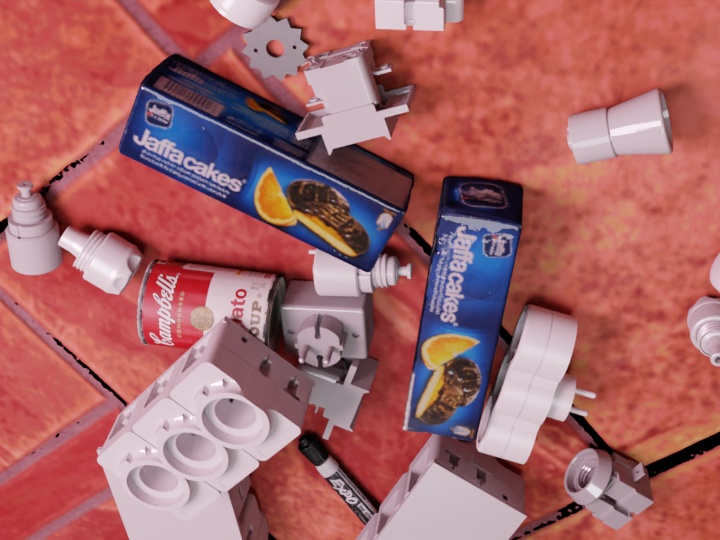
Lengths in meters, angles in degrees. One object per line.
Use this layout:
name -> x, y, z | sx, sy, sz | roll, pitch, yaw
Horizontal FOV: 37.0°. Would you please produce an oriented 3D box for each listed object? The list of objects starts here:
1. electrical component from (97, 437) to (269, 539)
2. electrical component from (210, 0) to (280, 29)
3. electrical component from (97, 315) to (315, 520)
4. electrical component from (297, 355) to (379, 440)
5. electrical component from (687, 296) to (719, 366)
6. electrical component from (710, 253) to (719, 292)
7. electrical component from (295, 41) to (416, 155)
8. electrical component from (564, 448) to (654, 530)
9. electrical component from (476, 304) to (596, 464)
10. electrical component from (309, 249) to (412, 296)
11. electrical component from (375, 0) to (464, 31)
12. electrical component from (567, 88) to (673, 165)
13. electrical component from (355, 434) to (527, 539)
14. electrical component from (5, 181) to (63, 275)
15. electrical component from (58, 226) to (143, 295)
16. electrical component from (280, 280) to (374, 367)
electrical component -> -0.150, 0.211, 0.961 | 0.105, 0.060, 0.186 | -3, 121, 13
electrical component -> -0.068, -0.192, 0.700 | 0.045, 0.045, 0.055 | 34, 122, -11
electrical component -> -0.119, 0.119, 0.817 | 0.089, 0.061, 0.150 | 39, 122, -17
electrical component -> -0.024, 0.091, 0.873 | 0.064, 0.042, 0.081 | 21, 122, 2
electrical component -> 0.256, 0.047, 0.777 | 0.035, 0.061, 0.035 | 5, 123, 8
electrical component -> 0.282, 0.009, 0.759 | 0.062, 0.048, 0.048 | 40, 121, -22
electrical component -> -0.007, -0.120, 0.736 | 0.081, 0.042, 0.063 | -13, 115, 17
electrical component -> 0.202, 0.176, 0.879 | 0.055, 0.048, 0.066 | 30, 123, -17
electrical component -> 0.145, 0.095, 0.834 | 0.074, 0.052, 0.138 | 16, 123, 1
electrical component -> 0.000, 0.000, 0.810 | 0.078, 0.040, 0.040 | 1, 122, 11
electrical component -> 0.033, -0.186, 0.684 | 0.066, 0.048, 0.055 | 4, 130, 9
electrical component -> 0.172, -0.093, 0.718 | 0.065, 0.044, 0.044 | -10, 119, 22
electrical component -> 0.063, 0.220, 0.909 | 0.089, 0.061, 0.150 | 31, 113, -5
electrical component -> -0.256, -0.032, 0.841 | 0.040, 0.040, 0.078 | 6, 123, 7
electrical component -> -0.205, -0.011, 0.842 | 0.062, 0.043, 0.043 | 32, 122, -8
electrical component -> -0.028, 0.048, 0.824 | 0.066, 0.076, 0.047 | 2, 122, 10
